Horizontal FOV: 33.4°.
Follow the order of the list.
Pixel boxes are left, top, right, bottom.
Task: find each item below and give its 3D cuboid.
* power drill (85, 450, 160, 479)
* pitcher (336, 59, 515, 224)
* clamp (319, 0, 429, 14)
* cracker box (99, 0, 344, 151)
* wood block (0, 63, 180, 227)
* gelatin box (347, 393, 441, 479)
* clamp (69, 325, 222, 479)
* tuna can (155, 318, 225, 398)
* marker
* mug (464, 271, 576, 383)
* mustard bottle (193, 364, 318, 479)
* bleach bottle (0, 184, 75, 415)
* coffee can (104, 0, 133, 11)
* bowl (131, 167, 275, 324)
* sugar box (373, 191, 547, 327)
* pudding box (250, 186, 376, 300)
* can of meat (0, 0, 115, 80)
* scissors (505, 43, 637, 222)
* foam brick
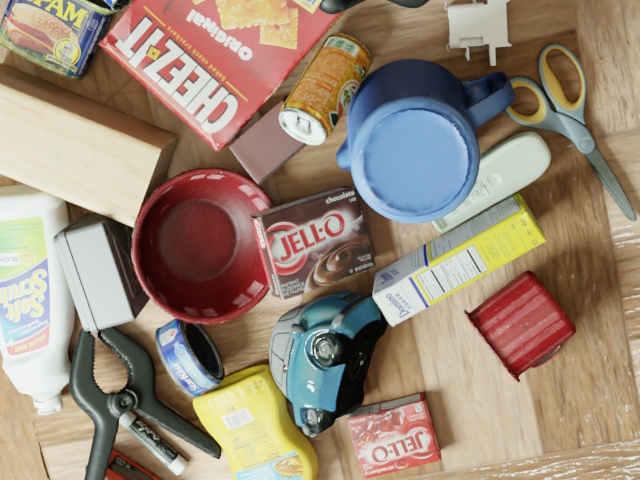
[{"bbox_3d":[-0.243,0.346,1.211,0.184,0.057,0.188,34,103,-3],"label":"power drill"},{"bbox_3d":[0.095,-0.097,0.987,0.145,0.242,0.149,19,104,-1],"label":"pitcher"},{"bbox_3d":[0.055,-0.251,1.013,0.171,0.039,0.120,7,63,-25],"label":"clamp"},{"bbox_3d":[-0.089,-0.221,1.063,0.164,0.072,0.214,42,103,-5],"label":"cracker box"},{"bbox_3d":[-0.262,-0.099,1.096,0.206,0.090,0.090,22,104,-1],"label":"wood block"},{"bbox_3d":[0.081,0.214,1.167,0.089,0.030,0.073,-15,101,8],"label":"gelatin box"},{"bbox_3d":[-0.221,0.185,1.156,0.164,0.036,0.210,-29,93,-24],"label":"clamp"},{"bbox_3d":[-0.138,0.123,1.138,0.034,0.086,0.086,-31,98,9],"label":"tuna can"},{"bbox_3d":[-0.198,0.218,1.198,0.121,0.020,0.020,43,102,-5],"label":"marker"},{"bbox_3d":[0.215,0.092,1.105,0.081,0.093,0.117,-38,128,7],"label":"mug"},{"bbox_3d":[-0.056,0.236,1.169,0.096,0.058,0.191,-23,100,18],"label":"mustard bottle"},{"bbox_3d":[-0.304,0.067,1.153,0.102,0.068,0.251,-5,105,6],"label":"bleach bottle"},{"bbox_3d":[-0.216,-0.310,1.039,0.140,0.102,0.103,45,102,-6],"label":"coffee can"},{"bbox_3d":[-0.120,0.004,1.108,0.161,0.055,0.162,-3,98,-21],"label":"bowl"},{"bbox_3d":[0.139,0.019,1.086,0.176,0.093,0.048,-33,98,12],"label":"sugar box"},{"bbox_3d":[-0.007,0.001,1.101,0.113,0.039,0.090,-20,103,-21],"label":"pudding box"},{"bbox_3d":[-0.270,-0.222,1.088,0.102,0.057,0.084,28,106,-1],"label":"can of meat"},{"bbox_3d":[0.250,-0.099,1.090,0.096,0.016,0.202,-17,101,10],"label":"scissors"},{"bbox_3d":[-0.048,-0.103,1.096,0.078,0.053,0.051,-40,97,11],"label":"foam brick"}]
